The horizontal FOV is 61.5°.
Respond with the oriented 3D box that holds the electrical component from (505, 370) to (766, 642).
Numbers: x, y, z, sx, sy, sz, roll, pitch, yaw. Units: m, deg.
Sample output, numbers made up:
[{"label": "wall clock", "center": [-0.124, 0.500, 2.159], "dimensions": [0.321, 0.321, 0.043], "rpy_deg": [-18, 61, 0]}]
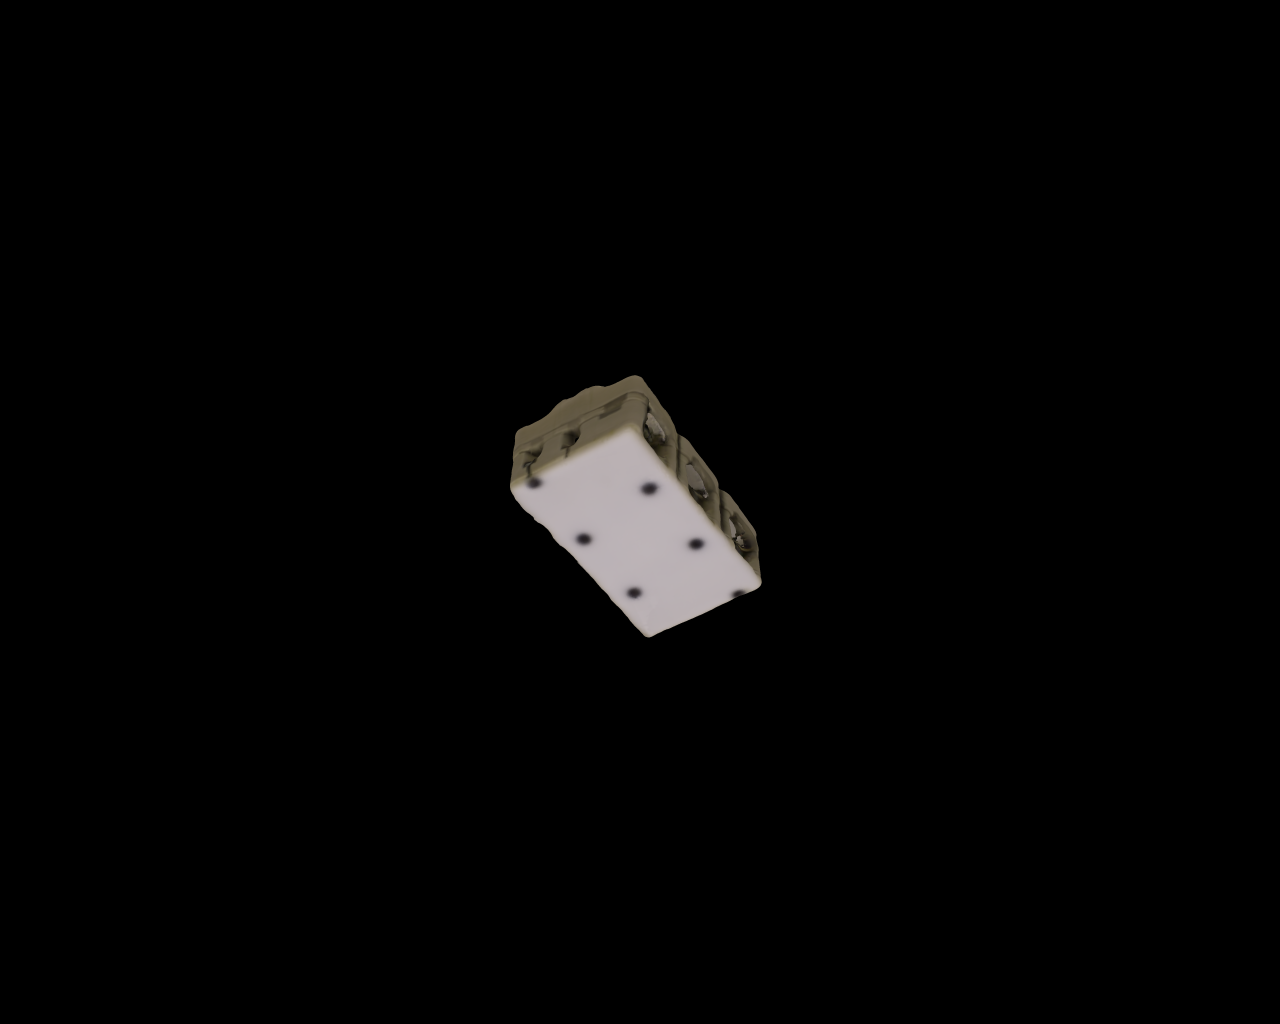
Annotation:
[{"label": "electrical component", "center": [0.001, -0.003, 0.650], "dimensions": [0.089, 0.062, 0.150], "rpy_deg": [-25, -54, 20]}]
